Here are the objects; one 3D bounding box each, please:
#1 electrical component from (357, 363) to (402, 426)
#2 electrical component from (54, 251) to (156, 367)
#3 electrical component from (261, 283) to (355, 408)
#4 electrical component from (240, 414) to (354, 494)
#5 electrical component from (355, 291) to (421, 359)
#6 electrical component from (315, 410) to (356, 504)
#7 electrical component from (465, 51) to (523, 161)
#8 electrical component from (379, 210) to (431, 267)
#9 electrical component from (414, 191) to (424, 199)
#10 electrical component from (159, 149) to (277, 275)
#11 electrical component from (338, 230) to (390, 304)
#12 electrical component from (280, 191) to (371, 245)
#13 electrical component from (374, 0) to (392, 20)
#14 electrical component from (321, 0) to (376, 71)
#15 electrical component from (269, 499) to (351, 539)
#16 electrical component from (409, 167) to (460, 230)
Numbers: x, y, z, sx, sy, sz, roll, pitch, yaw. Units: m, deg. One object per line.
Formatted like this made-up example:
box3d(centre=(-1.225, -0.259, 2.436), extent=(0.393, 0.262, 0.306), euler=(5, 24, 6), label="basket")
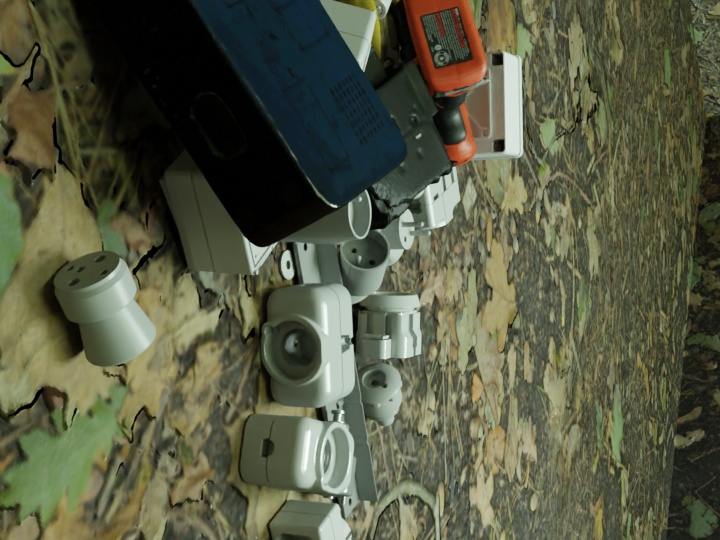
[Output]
box3d(centre=(0.019, 0.121, 1.007), extent=(0.062, 0.048, 0.048), euler=(75, 27, -43), label="electrical component")
box3d(centre=(-0.151, 0.023, 0.637), extent=(0.045, 0.045, 0.055), euler=(-60, 141, -48), label="electrical component")
box3d(centre=(-0.042, 0.060, 0.864), extent=(0.059, 0.054, 0.095), euler=(-11, 100, -65), label="electrical component")
box3d(centre=(-0.045, 0.146, 0.849), extent=(0.095, 0.059, 0.053), euler=(33, 60, -61), label="electrical component")
box3d(centre=(0.027, 0.050, 1.011), extent=(0.078, 0.058, 0.057), euler=(-5, 97, -65), label="electrical component")
box3d(centre=(-0.023, 0.159, 0.918), extent=(0.040, 0.040, 0.078), euler=(34, 59, -61), label="electrical component")
box3d(centre=(0.114, -0.172, 1.142), extent=(0.056, 0.109, 0.108), euler=(-5, 94, -63), label="electrical component")
box3d(centre=(0.024, -0.037, 0.978), extent=(0.077, 0.079, 0.043), euler=(45, 50, -57), label="electrical component")
box3d(centre=(0.025, -0.105, 1.013), extent=(0.095, 0.054, 0.059), euler=(43, 52, -58), label="electrical component")
box3d(centre=(-0.094, -0.041, 0.751), extent=(0.061, 0.061, 0.096), euler=(-60, 148, -50), label="electrical component")
box3d(centre=(0.000, 0.000, 0.953), extent=(0.081, 0.043, 0.043), euler=(104, 0, -62), label="electrical component")
box3d(centre=(-0.027, -0.042, 0.869), extent=(0.079, 0.077, 0.044), euler=(22, 69, -64), label="electrical component")
box3d(centre=(0.017, -0.269, 1.014), extent=(0.044, 0.044, 0.065), euler=(56, 46, -50), label="electrical component")
box3d(centre=(-0.043, -0.170, 0.828), extent=(0.061, 0.096, 0.061), euler=(106, -1, -60), label="electrical component")
box3d(centre=(-0.031, 0.226, 0.891), extent=(0.076, 0.047, 0.083), euler=(-44, 129, -58), label="electrical component")
box3d(centre=(0.065, -0.076, 1.102), extent=(0.089, 0.050, 0.055), euler=(-44, 129, -58), label="electrical component")
